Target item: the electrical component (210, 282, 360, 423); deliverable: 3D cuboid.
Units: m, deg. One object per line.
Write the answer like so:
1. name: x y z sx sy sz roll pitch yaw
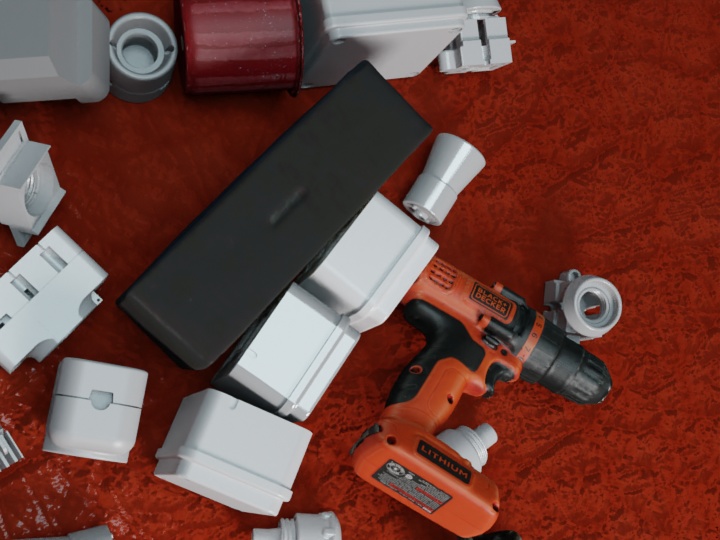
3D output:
1. electrical component: -0.053 0.061 0.741 0.057 0.113 0.078 36 73 -7

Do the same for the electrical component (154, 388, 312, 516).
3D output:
1. electrical component: -0.088 0.123 0.720 0.078 0.113 0.057 26 73 -13

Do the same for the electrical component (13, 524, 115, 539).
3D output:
1. electrical component: -0.195 0.193 0.714 0.065 0.044 0.044 -10 85 -24

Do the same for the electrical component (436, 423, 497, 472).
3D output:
1. electrical component: 0.076 0.138 0.809 0.062 0.048 0.048 -30 92 -29

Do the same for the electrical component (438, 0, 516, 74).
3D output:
1. electrical component: 0.091 -0.189 0.860 0.066 0.048 0.055 -8 92 -19

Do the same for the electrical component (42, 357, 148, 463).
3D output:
1. electrical component: -0.175 0.093 0.706 0.054 0.095 0.059 12 79 -16

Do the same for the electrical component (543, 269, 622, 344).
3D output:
1. electrical component: 0.174 0.030 0.849 0.048 0.055 0.066 9 80 -17

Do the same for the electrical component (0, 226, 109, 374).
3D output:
1. electrical component: -0.217 0.024 0.726 0.056 0.050 0.089 45 72 -7

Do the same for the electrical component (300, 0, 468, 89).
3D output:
1. electrical component: 0.008 -0.183 0.798 0.109 0.109 0.056 -10 82 -19

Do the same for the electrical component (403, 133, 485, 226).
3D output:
1. electrical component: 0.063 -0.068 0.836 0.044 0.044 0.065 35 78 -11

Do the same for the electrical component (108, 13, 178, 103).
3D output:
1. electrical component: -0.159 -0.153 0.772 0.055 0.047 0.055 3 81 -18

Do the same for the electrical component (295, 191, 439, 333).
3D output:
1. electrical component: 0.000 0.000 0.767 0.057 0.113 0.078 39 73 -6

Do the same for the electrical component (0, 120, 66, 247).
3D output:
1. electrical component: -0.239 -0.059 0.719 0.064 0.081 0.042 12 52 10

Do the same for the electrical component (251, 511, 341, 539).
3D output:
1. electrical component: -0.046 0.193 0.761 0.062 0.048 0.048 6 80 -10
